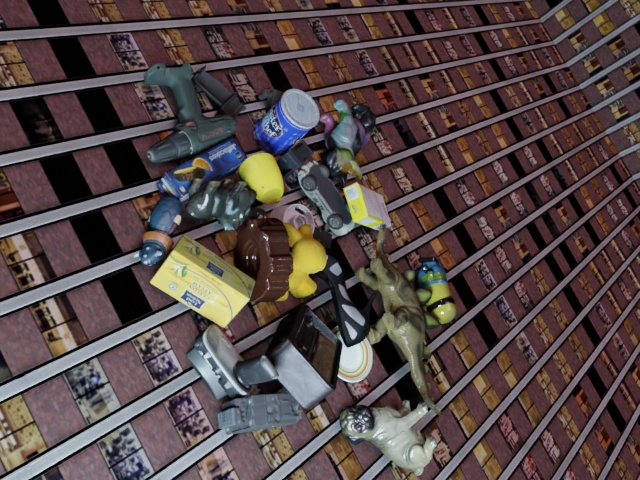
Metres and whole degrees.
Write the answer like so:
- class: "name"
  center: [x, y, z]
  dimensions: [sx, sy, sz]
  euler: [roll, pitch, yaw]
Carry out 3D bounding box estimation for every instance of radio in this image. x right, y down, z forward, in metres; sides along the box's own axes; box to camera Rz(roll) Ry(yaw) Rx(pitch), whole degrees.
- class: "radio"
  center: [-0.028, 0.219, 1.059]
  dimensions: [0.131, 0.073, 0.229]
  euler: [49, 11, -5]

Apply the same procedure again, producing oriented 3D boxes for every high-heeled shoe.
- class: "high-heeled shoe"
  center: [0.016, 0.126, 1.215]
  dimensions: [0.249, 0.086, 0.145]
  euler: [33, 68, 5]

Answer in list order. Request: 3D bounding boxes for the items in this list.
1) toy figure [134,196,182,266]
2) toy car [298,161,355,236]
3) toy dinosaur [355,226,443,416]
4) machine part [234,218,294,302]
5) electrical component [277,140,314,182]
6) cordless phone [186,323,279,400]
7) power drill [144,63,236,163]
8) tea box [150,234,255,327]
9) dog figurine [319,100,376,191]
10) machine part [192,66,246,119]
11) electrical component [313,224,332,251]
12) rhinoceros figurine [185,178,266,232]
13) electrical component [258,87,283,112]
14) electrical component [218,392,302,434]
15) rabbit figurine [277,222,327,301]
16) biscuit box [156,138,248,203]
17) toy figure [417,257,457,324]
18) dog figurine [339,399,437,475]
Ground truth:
- class: "toy figure"
  center: [-0.309, -0.014, 1.044]
  dimensions: [0.057, 0.064, 0.154]
  euler: [36, 50, -37]
- class: "toy car"
  center: [0.017, -0.103, 1.325]
  dimensions: [0.201, 0.056, 0.073]
  euler: [55, 50, -12]
- class: "toy dinosaur"
  center: [0.204, 0.193, 1.303]
  dimensions: [0.198, 0.105, 0.471]
  euler: [3, 72, -39]
- class: "machine part"
  center: [-0.119, 0.043, 1.091]
  dimensions: [0.056, 0.179, 0.179]
  euler: [-1, 70, -33]
- class: "electrical component"
  center: [-0.075, -0.183, 1.292]
  dimensions: [0.047, 0.075, 0.119]
  euler: [49, 52, -7]
- class: "cordless phone"
  center: [-0.154, 0.213, 0.972]
  dimensions: [0.089, 0.184, 0.146]
  euler: [-36, 93, -37]
- class: "power drill"
  center: [-0.303, -0.277, 1.163]
  dimensions: [0.232, 0.086, 0.207]
  euler: [-22, 79, -42]
- class: "tea box"
  center: [-0.222, 0.079, 1.026]
  dimensions: [0.169, 0.098, 0.068]
  euler: [33, 28, -14]
- class: "dog figurine"
  center: [0.080, -0.243, 1.416]
  dimensions: [0.191, 0.108, 0.219]
  euler: [1, 73, -39]
- class: "machine part"
  center: [-0.243, -0.342, 1.266]
  dimensions: [0.139, 0.039, 0.084]
  euler: [45, 55, -13]
- class: "electrical component"
  center: [-0.003, -0.004, 1.293]
  dimensions: [0.063, 0.021, 0.094]
  euler: [25, 57, -24]
- class: "rhinoceros figurine"
  center: [-0.190, -0.072, 1.119]
  dimensions: [0.190, 0.073, 0.112]
  euler: [6, 92, -51]
- class: "electrical component"
  center: [-0.106, -0.350, 1.369]
  dimensions: [0.102, 0.045, 0.078]
  euler: [3, 96, -33]
- class: "electrical component"
  center: [-0.117, 0.321, 0.994]
  dimensions: [0.134, 0.115, 0.058]
  euler: [6, 62, -34]
- class: "rabbit figurine"
  center: [-0.042, 0.041, 1.145]
  dimensions: [0.122, 0.173, 0.162]
  euler: [5, 70, -30]
- class: "biscuit box"
  center: [-0.249, -0.148, 1.153]
  dimensions: [0.063, 0.059, 0.203]
  euler: [53, 49, -4]
- class: "toy figure"
  center: [0.304, 0.131, 1.411]
  dimensions: [0.082, 0.089, 0.180]
  euler: [9, 66, -28]
- class: "dog figurine"
  center: [0.136, 0.431, 1.155]
  dimensions: [0.190, 0.121, 0.172]
  euler: [-5, 68, -23]
